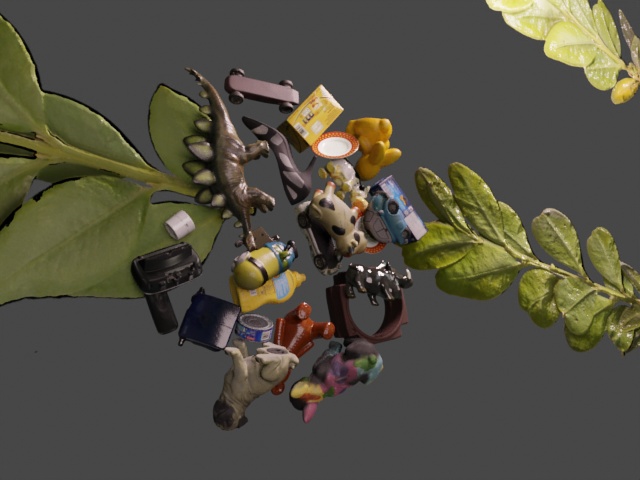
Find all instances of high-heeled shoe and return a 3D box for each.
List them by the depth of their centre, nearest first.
[{"bbox_3d":[-0.122,-0.204,1.395,0.249,0.086,0.145,32,-84,0],"label":"high-heeled shoe"}]

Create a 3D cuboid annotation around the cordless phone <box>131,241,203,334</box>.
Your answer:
[{"bbox_3d":[-0.325,0.107,1.198,0.146,0.089,0.184,-21,-80,-32],"label":"cordless phone"}]

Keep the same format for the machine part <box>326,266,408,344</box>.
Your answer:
[{"bbox_3d":[0.126,0.173,1.420,0.201,0.087,0.201,-6,-97,-31],"label":"machine part"}]

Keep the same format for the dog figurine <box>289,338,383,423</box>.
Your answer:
[{"bbox_3d":[0.027,0.335,1.280,0.219,0.192,0.108,-36,-76,-46],"label":"dog figurine"}]

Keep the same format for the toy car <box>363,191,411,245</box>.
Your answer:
[{"bbox_3d":[0.172,-0.048,1.471,0.103,0.109,0.161,-30,-73,-9],"label":"toy car"}]

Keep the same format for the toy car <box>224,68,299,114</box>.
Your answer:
[{"bbox_3d":[-0.153,-0.386,1.411,0.202,0.053,0.089,6,-115,-25],"label":"toy car"}]

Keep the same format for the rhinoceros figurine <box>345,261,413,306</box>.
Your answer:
[{"bbox_3d":[0.149,0.106,1.362,0.190,0.073,0.112,11,-117,-25],"label":"rhinoceros figurine"}]

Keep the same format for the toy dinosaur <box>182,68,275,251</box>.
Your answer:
[{"bbox_3d":[-0.226,-0.198,1.300,0.198,0.105,0.471,-6,-103,-27],"label":"toy dinosaur"}]

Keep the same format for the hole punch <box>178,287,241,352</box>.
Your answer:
[{"bbox_3d":[-0.247,0.184,1.209,0.116,0.092,0.142,26,-109,-18],"label":"hole punch"}]

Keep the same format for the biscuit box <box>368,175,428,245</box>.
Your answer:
[{"bbox_3d":[0.225,-0.086,1.548,0.059,0.063,0.202,-39,-82,-29],"label":"biscuit box"}]

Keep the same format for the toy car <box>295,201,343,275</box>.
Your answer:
[{"bbox_3d":[-0.003,-0.004,1.407,0.073,0.056,0.201,-22,-89,-38],"label":"toy car"}]

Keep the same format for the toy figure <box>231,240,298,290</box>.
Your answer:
[{"bbox_3d":[-0.124,0.055,1.250,0.089,0.082,0.180,35,-144,32],"label":"toy figure"}]

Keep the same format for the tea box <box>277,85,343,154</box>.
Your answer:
[{"bbox_3d":[-0.026,-0.328,1.459,0.098,0.068,0.169,47,-120,-13],"label":"tea box"}]

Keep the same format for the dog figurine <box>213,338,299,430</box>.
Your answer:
[{"bbox_3d":[-0.143,0.328,1.182,0.173,0.121,0.190,8,-85,14],"label":"dog figurine"}]

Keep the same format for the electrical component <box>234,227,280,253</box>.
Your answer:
[{"bbox_3d":[-0.150,0.015,1.328,0.078,0.045,0.102,42,-125,18],"label":"electrical component"}]

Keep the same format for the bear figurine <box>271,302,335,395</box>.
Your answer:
[{"bbox_3d":[-0.073,0.259,1.266,0.120,0.132,0.196,43,-124,-17],"label":"bear figurine"}]

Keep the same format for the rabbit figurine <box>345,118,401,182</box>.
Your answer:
[{"bbox_3d":[0.151,-0.247,1.509,0.122,0.163,0.173,15,-91,-38],"label":"rabbit figurine"}]

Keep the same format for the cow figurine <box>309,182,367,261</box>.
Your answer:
[{"bbox_3d":[0.049,-0.036,1.365,0.194,0.085,0.127,45,-130,-20],"label":"cow figurine"}]

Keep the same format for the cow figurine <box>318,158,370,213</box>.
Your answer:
[{"bbox_3d":[0.082,-0.155,1.476,0.167,0.068,0.098,51,-132,-2],"label":"cow figurine"}]
